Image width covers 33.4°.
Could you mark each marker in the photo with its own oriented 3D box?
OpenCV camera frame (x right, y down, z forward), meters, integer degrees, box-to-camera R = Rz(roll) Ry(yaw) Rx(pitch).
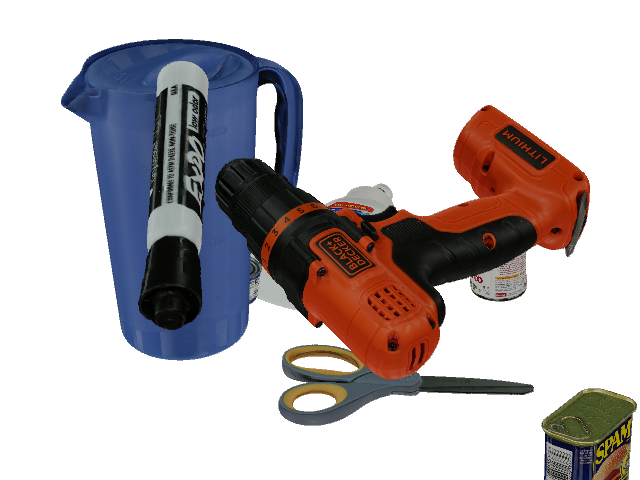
[{"bbox_3d":[-0.047,-0.018,0.352,0.020,0.020,0.121,0,43,-5],"label":"marker"}]

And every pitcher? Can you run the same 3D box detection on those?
[{"bbox_3d":[-0.103,-0.033,0.855,0.149,0.243,0.144,9,29,16],"label":"pitcher"}]

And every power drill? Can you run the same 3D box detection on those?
[{"bbox_3d":[0.051,-0.016,0.642,0.187,0.057,0.185,-27,52,-25],"label":"power drill"}]

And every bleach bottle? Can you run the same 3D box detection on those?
[{"bbox_3d":[0.013,-0.007,1.330,0.103,0.068,0.250,16,36,26],"label":"bleach bottle"}]

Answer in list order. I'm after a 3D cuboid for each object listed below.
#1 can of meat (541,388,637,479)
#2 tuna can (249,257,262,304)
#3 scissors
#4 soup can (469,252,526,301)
[{"bbox_3d":[0.248,0.198,0.989,0.058,0.084,0.101,14,26,39],"label":"can of meat"},{"bbox_3d":[-0.102,0.036,1.055,0.086,0.034,0.086,9,17,-3],"label":"tuna can"},{"bbox_3d":[0.055,0.122,0.830,0.202,0.016,0.096,10,36,24],"label":"scissors"},{"bbox_3d":[0.206,0.010,1.231,0.068,0.102,0.068,-4,29,2],"label":"soup can"}]
